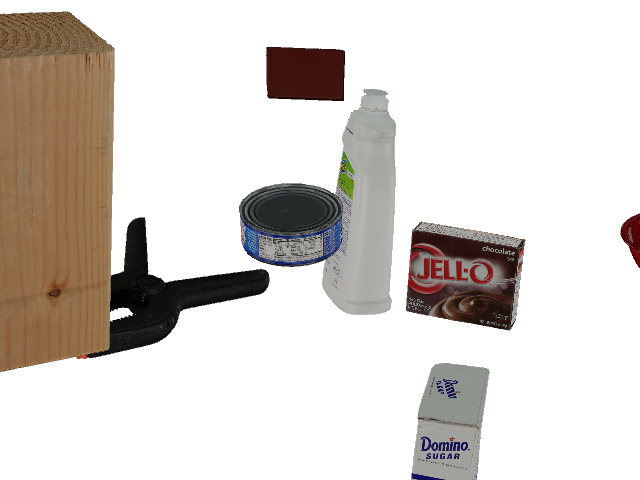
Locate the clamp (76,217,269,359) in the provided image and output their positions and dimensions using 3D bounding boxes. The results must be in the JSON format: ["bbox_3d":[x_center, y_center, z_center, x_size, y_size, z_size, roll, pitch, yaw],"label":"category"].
[{"bbox_3d":[-0.171,0.046,1.023,0.165,0.036,0.209,26,36,25],"label":"clamp"}]

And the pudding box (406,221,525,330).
[{"bbox_3d":[0.146,0.035,1.083,0.114,0.090,0.039,9,22,17],"label":"pudding box"}]

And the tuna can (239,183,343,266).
[{"bbox_3d":[-0.024,-0.013,0.881,0.086,0.034,0.086,0,30,0],"label":"tuna can"}]

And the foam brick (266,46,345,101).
[{"bbox_3d":[-0.016,-0.170,1.086,0.078,0.051,0.053,1,12,-5],"label":"foam brick"}]

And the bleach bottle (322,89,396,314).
[{"bbox_3d":[0.053,-0.047,1.236,0.068,0.251,0.103,-2,22,-21],"label":"bleach bottle"}]

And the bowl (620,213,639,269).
[{"bbox_3d":[0.403,0.017,1.143,0.162,0.055,0.162,-3,23,1],"label":"bowl"}]

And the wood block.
[{"bbox_3d":[-0.188,-0.031,0.675,0.090,0.206,0.090,-9,30,-30],"label":"wood block"}]

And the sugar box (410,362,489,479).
[{"bbox_3d":[0.081,0.180,0.721,0.048,0.176,0.093,5,17,11],"label":"sugar box"}]
